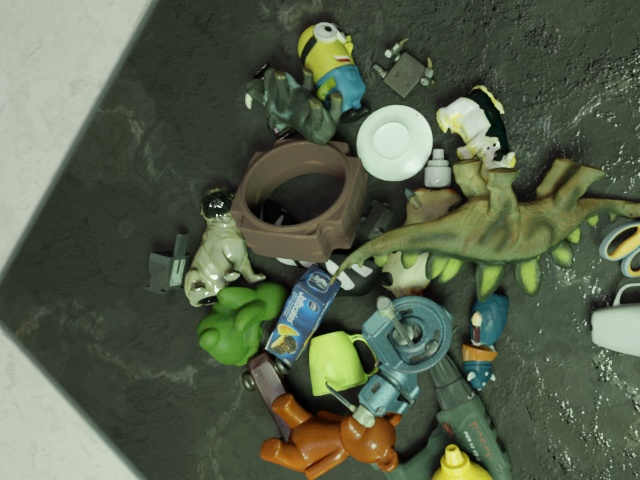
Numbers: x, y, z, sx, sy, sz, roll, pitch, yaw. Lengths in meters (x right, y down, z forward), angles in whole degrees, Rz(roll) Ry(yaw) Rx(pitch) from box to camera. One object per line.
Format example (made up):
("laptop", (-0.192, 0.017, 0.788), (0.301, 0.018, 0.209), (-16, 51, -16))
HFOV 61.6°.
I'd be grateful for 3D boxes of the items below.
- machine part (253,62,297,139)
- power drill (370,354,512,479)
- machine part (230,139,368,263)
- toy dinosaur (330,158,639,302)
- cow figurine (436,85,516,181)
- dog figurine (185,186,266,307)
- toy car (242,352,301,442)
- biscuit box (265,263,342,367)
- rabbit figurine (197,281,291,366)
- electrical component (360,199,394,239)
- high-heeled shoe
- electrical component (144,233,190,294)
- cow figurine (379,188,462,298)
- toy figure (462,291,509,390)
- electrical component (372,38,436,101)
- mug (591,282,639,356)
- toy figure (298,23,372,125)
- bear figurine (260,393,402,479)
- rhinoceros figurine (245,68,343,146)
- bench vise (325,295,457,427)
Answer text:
("machine part", (-0.078, -0.252, 0.978), (0.084, 0.039, 0.139), (-29, 83, 23))
("power drill", (0.181, 0.319, 0.876), (0.207, 0.086, 0.232), (-37, 81, 9))
("machine part", (-0.032, -0.070, 0.889), (0.202, 0.087, 0.201), (6, 59, 21))
("toy dinosaur", (0.246, -0.014, 0.773), (0.472, 0.105, 0.198), (-3, 106, -5))
("cow figurine", (0.261, -0.154, 0.842), (0.098, 0.068, 0.167), (-32, 81, 12))
("dog figurine", (-0.203, 0.013, 1.007), (0.172, 0.121, 0.190), (-26, 68, 15))
("toy car", (-0.065, 0.297, 0.973), (0.089, 0.053, 0.202), (-31, 85, 13))
("biscuit box", (-0.031, 0.130, 0.900), (0.059, 0.063, 0.202), (35, 136, 11))
("rabbit figurine", (-0.135, 0.127, 0.959), (0.170, 0.159, 0.121), (-39, 68, 1))
("electrical component", (0.097, -0.033, 0.895), (0.021, 0.094, 0.063), (25, 103, -22))
("high-heeled shoe", (-0.002, -0.003, 0.908), (0.145, 0.086, 0.249), (-42, 72, 30))
("electrical component", (-0.292, 0.042, 1.040), (0.048, 0.075, 0.119), (13, 99, 19))
("cow figurine", (0.161, 0.000, 0.872), (0.127, 0.085, 0.195), (39, 108, 14))
("toy figure", (0.259, 0.156, 0.848), (0.064, 0.058, 0.154), (14, 92, -3))
("electrical component", (0.143, -0.280, 0.892), (0.078, 0.045, 0.102), (-44, 77, 14))
("mug", (0.448, 0.116, 0.769), (0.107, 0.081, 0.109), (-3, 94, 30))
("toy figure", (0.021, -0.284, 0.919), (0.089, 0.082, 0.180), (-22, 87, 25))
("bear figurine", (0.023, 0.307, 0.849), (0.196, 0.120, 0.131), (-24, 124, 35))
("rhinoceros figurine", (-0.046, -0.226, 0.894), (0.190, 0.073, 0.112), (37, 136, 25))
("bench vise", (0.104, 0.158, 0.776), (0.223, 0.240, 0.129), (-40, 53, -6))
